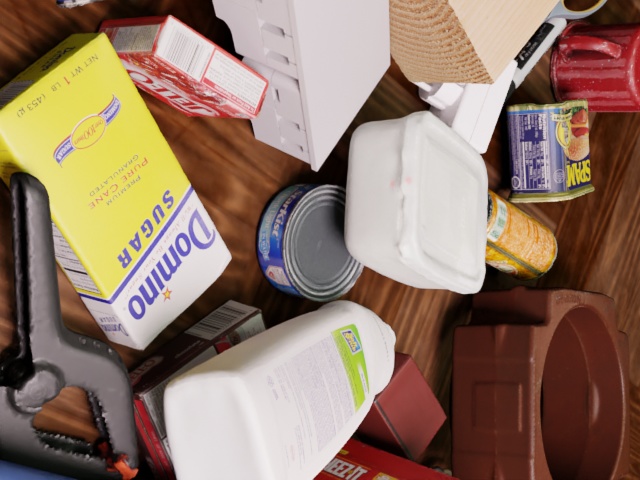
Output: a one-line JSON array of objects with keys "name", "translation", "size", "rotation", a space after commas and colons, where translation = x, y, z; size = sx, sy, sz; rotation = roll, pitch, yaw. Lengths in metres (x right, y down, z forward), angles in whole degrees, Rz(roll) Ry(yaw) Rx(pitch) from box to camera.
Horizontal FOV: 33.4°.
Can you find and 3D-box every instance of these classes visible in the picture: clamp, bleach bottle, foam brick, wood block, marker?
[{"name": "clamp", "translation": [-0.181, 0.084, 0.619], "size": [0.164, 0.036, 0.210], "rotation": [-38, 127, -15]}, {"name": "bleach bottle", "translation": [-0.006, 0.103, 0.714], "size": [0.250, 0.068, 0.102], "rotation": [-18, 96, -63]}, {"name": "foam brick", "translation": [0.054, 0.129, 0.842], "size": [0.051, 0.053, 0.078], "rotation": [-50, 127, -27]}, {"name": "wood block", "translation": [0.130, -0.215, 0.768], "size": [0.206, 0.090, 0.090], "rotation": [-51, 125, -20]}, {"name": "marker", "translation": [0.184, -0.160, 0.951], "size": [0.121, 0.020, 0.020], "rotation": [-50, 126, -27]}]

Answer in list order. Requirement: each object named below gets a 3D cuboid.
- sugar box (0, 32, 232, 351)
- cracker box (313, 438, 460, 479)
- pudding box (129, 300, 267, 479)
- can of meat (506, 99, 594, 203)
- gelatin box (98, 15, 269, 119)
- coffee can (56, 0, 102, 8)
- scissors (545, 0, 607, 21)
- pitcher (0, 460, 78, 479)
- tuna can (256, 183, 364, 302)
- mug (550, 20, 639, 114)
[{"name": "sugar box", "translation": [-0.130, -0.027, 0.654], "size": [0.093, 0.048, 0.176], "rotation": [-46, 123, -29]}, {"name": "cracker box", "translation": [0.081, 0.267, 0.809], "size": [0.072, 0.164, 0.213], "rotation": [-35, 118, -32]}, {"name": "pudding box", "translation": [-0.076, 0.108, 0.727], "size": [0.113, 0.039, 0.090], "rotation": [-34, 118, -33]}, {"name": "can of meat", "translation": [0.203, -0.080, 0.944], "size": [0.101, 0.058, 0.084], "rotation": [-16, 103, -58]}, {"name": "gelatin box", "translation": [-0.087, -0.105, 0.665], "size": [0.089, 0.073, 0.030], "rotation": [29, 77, -42]}, {"name": "coffee can", "translation": [-0.127, -0.215, 0.593], "size": [0.102, 0.103, 0.140], "rotation": [-37, 119, -34]}, {"name": "scissors", "translation": [0.180, -0.213, 0.940], "size": [0.201, 0.016, 0.096], "rotation": [-29, 96, -25]}, {"name": "pitcher", "translation": [-0.169, 0.200, 0.595], "size": [0.242, 0.145, 0.149], "rotation": [30, 40, -38]}, {"name": "tuna can", "translation": [-0.005, 0.001, 0.783], "size": [0.085, 0.034, 0.086], "rotation": [-7, 100, -43]}, {"name": "mug", "translation": [0.267, -0.164, 0.985], "size": [0.117, 0.082, 0.093], "rotation": [22, 80, -43]}]
